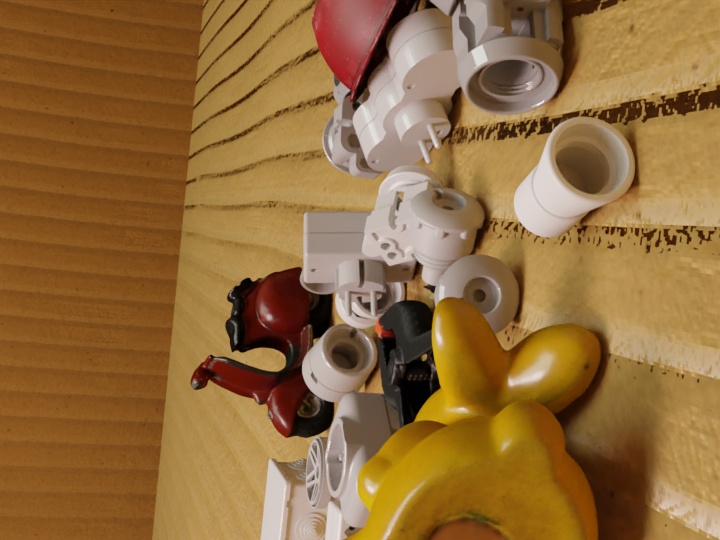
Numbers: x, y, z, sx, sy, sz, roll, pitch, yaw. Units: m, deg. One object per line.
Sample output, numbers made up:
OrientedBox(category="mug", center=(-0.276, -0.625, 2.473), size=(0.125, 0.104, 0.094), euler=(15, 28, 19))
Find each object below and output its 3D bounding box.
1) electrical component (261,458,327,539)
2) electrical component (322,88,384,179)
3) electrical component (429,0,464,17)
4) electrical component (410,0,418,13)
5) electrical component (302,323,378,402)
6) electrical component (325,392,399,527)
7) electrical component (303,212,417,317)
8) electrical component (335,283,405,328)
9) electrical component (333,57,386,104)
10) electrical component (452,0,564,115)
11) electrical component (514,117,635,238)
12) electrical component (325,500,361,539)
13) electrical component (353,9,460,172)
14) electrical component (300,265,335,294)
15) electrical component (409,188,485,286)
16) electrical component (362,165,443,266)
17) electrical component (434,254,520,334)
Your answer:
OrientedBox(category="electrical component", center=(-0.060, 0.234, 1.028), size=(0.100, 0.048, 0.099), euler=(-162, 78, -75))
OrientedBox(category="electrical component", center=(0.001, -0.112, 0.902), size=(0.057, 0.058, 0.078), euler=(153, 121, -69))
OrientedBox(category="electrical component", center=(0.057, -0.208, 0.618), size=(0.108, 0.060, 0.108), euler=(-55, -2, -3))
OrientedBox(category="electrical component", center=(0.016, -0.261, 0.877), size=(0.099, 0.048, 0.099), euler=(54, 139, 47))
OrientedBox(category="electrical component", center=(-0.016, 0.077, 0.907), size=(0.047, 0.055, 0.055), euler=(124, 148, -54))
OrientedBox(category="electrical component", center=(0.011, 0.136, 0.773), size=(0.095, 0.059, 0.053), euler=(-101, 22, -47))
OrientedBox(category="electrical component", center=(0.000, 0.000, 0.800), size=(0.047, 0.083, 0.075), euler=(97, 171, -63))
OrientedBox(category="electrical component", center=(0.007, 0.021, 0.855), size=(0.055, 0.045, 0.045), euler=(142, 132, -71))
OrientedBox(category="electrical component", center=(-0.002, -0.167, 0.954), size=(0.079, 0.044, 0.077), euler=(117, 153, -54))
OrientedBox(category="electrical component", center=(0.082, -0.124, 0.598), size=(0.078, 0.058, 0.057), euler=(121, 154, -58))
OrientedBox(category="electrical component", center=(0.102, -0.042, 0.530), size=(0.065, 0.044, 0.044), euler=(122, 150, -69))
OrientedBox(category="electrical component", center=(-0.005, 0.210, 0.828), size=(0.077, 0.047, 0.065), euler=(-178, 94, -75))
OrientedBox(category="electrical component", center=(0.041, -0.110, 0.760), size=(0.138, 0.052, 0.073), euler=(118, 138, -55))
OrientedBox(category="electrical component", center=(-0.035, -0.015, 1.037), size=(0.044, 0.044, 0.065), euler=(113, 161, -50))
OrientedBox(category="electrical component", center=(0.053, -0.019, 0.699), size=(0.048, 0.048, 0.062), euler=(-104, 18, -52))
OrientedBox(category="electrical component", center=(0.035, -0.040, 0.751), size=(0.048, 0.066, 0.055), euler=(52, -145, -37))
OrientedBox(category="electrical component", center=(0.065, 0.016, 0.642), size=(0.062, 0.048, 0.048), euler=(156, 118, -81))
